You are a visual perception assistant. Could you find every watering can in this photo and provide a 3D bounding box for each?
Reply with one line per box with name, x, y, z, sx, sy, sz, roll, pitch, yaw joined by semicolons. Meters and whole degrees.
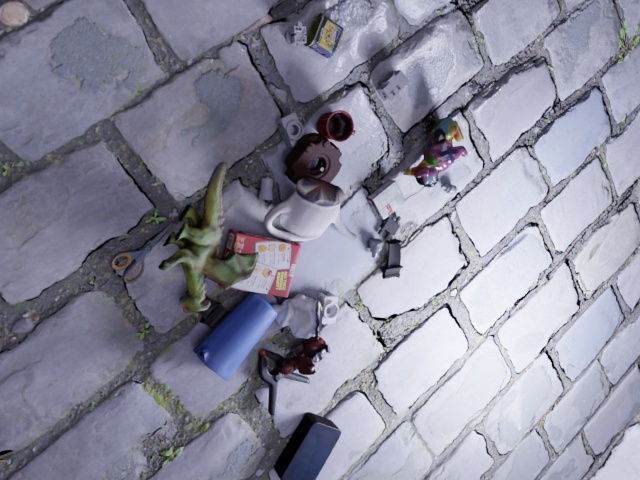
watering can;0.005;-0.078;1.544;0.347;0.106;0.219;4;135;-31

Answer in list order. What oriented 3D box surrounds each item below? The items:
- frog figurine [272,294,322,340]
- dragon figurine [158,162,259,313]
frog figurine;-0.074;0.237;1.600;0.159;0.125;0.135;3;111;8
dragon figurine;-0.280;0.018;1.398;0.241;0.123;0.410;33;91;-20
